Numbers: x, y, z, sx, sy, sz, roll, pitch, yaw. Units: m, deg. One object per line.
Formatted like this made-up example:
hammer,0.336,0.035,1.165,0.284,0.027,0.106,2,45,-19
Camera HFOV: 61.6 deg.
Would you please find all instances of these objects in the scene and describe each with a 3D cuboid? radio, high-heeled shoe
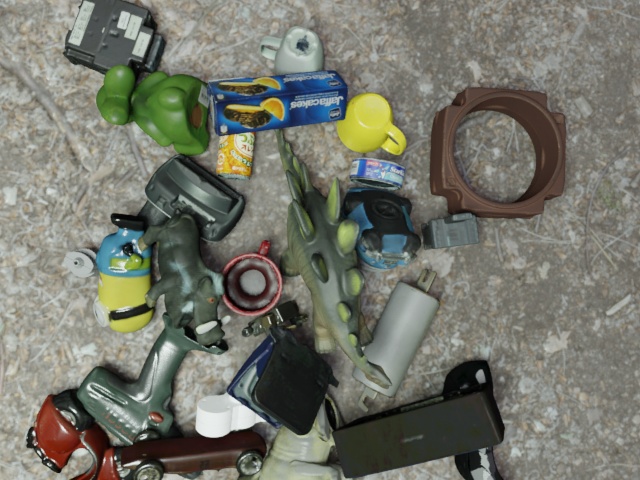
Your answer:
radio,0.146,0.273,0.777,0.230,0.131,0.073,-21,76,21
high-heeled shoe,0.273,0.315,0.845,0.145,0.086,0.249,-39,87,-6

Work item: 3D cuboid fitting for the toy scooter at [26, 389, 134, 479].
toy scooter,-0.372,0.323,0.806,0.135,0.075,0.184,-41,95,-3

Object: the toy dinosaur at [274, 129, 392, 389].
toy dinosaur,-0.002,-0.002,0.785,0.105,0.198,0.472,-16,56,-15

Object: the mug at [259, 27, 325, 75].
mug,-0.041,-0.293,0.840,0.109,0.107,0.080,25,84,-5

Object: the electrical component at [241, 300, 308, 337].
electrical component,-0.065,0.127,0.827,0.078,0.102,0.045,-32,83,18

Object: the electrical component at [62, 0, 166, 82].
electrical component,-0.318,-0.313,0.846,0.134,0.058,0.115,20,88,-3

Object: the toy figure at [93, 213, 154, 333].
toy figure,-0.289,0.052,0.803,0.089,0.082,0.180,12,101,2

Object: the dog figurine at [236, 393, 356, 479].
dog figurine,-0.059,0.328,0.823,0.191,0.121,0.172,-18,53,13

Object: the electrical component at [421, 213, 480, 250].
electrical component,0.208,-0.013,0.838,0.075,0.119,0.047,-7,88,-7

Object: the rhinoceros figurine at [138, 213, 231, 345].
rhinoceros figurine,-0.187,0.058,0.768,0.112,0.073,0.190,-19,82,10

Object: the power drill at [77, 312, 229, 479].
power drill,-0.228,0.229,0.821,0.232,0.086,0.207,35,92,-11

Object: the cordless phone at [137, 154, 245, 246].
cordless phone,-0.221,-0.027,0.840,0.146,0.089,0.184,36,97,-3

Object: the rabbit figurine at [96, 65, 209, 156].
rabbit figurine,-0.267,-0.196,0.811,0.170,0.159,0.121,8,97,11

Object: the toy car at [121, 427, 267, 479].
toy car,-0.176,0.305,0.762,0.202,0.089,0.053,1,105,-21

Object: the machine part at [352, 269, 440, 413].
machine part,0.120,0.155,0.846,0.079,0.079,0.243,27,87,-2

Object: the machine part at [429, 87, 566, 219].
machine part,0.285,-0.137,0.866,0.201,0.087,0.201,3,86,-3

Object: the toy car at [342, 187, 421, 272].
toy car,0.089,-0.005,0.834,0.109,0.102,0.162,2,43,-16

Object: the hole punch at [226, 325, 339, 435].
hole punch,-0.056,0.203,0.768,0.142,0.092,0.116,42,55,-18

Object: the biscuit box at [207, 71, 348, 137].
biscuit box,-0.061,-0.206,0.800,0.203,0.062,0.059,-11,47,-15
